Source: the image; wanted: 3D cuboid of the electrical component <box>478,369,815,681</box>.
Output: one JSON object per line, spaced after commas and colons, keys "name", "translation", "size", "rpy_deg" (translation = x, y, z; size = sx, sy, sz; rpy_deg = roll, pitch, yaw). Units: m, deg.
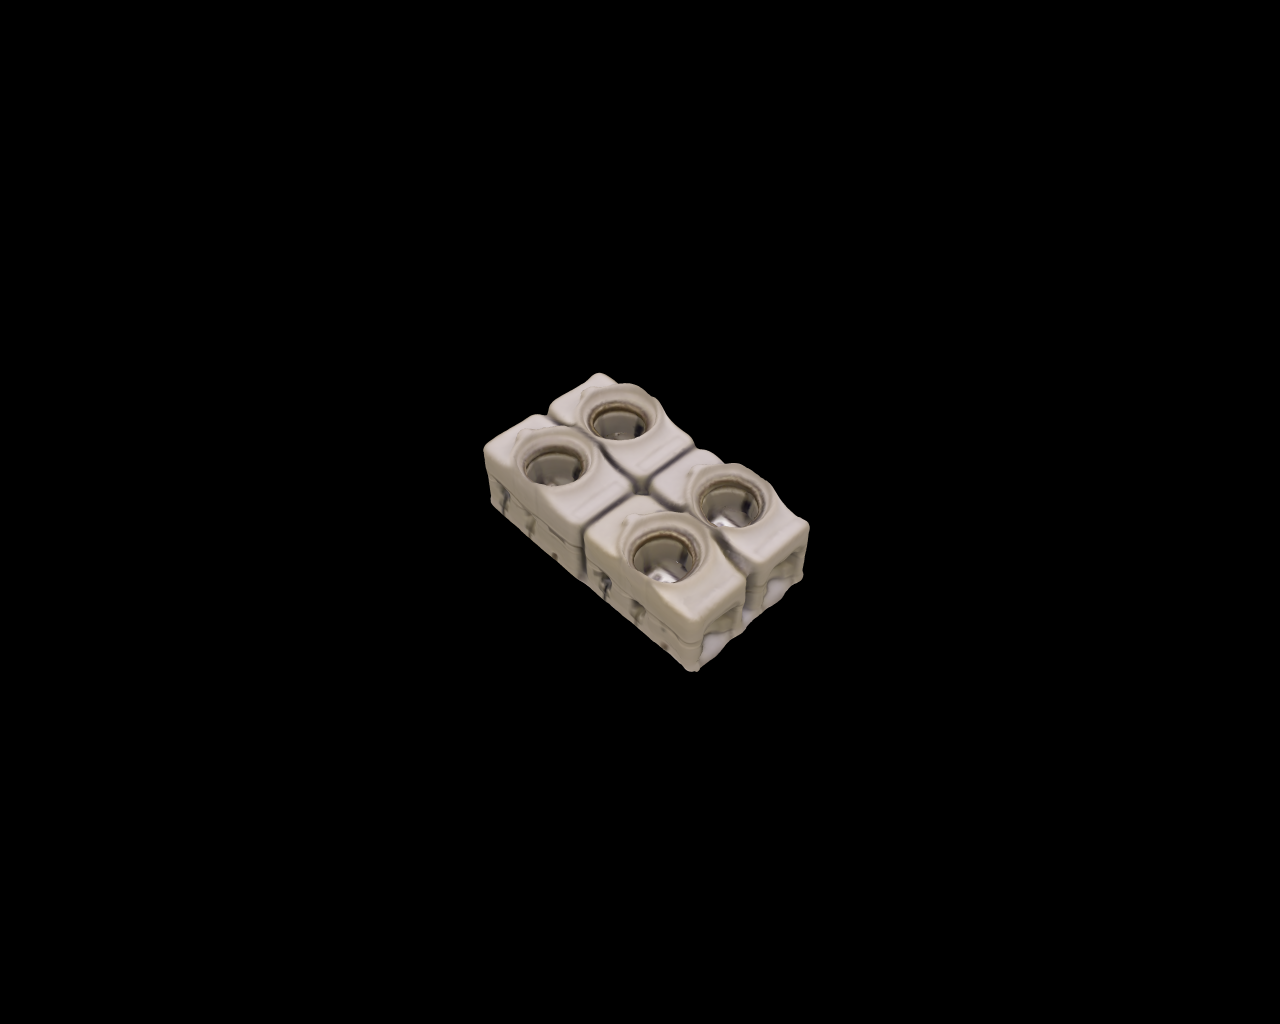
{"name": "electrical component", "translation": [0.001, -0.003, 0.650], "size": [0.105, 0.060, 0.186], "rpy_deg": [-36, 58, -27]}
